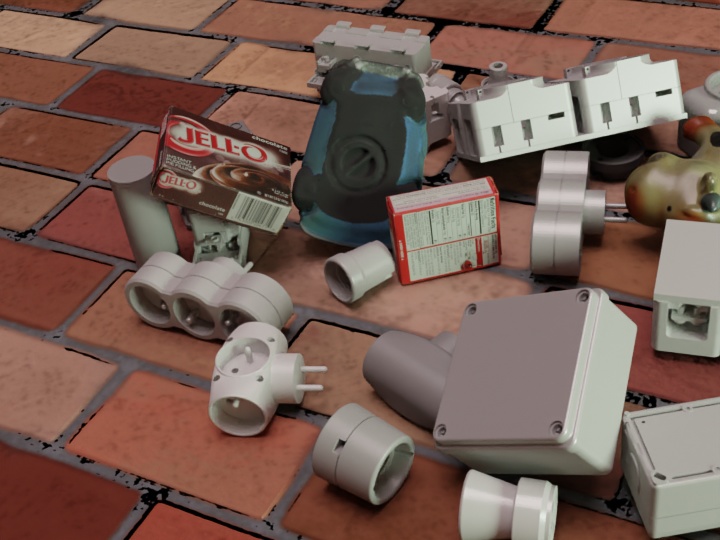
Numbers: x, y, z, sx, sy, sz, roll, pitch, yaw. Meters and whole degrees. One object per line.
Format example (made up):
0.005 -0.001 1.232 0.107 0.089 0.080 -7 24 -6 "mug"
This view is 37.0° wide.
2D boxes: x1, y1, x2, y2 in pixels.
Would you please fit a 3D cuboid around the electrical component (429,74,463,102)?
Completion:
0.090 -0.171 1.073 0.035 0.035 0.061 -29 45 -23 "electrical component"

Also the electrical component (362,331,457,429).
0.056 0.070 0.777 0.079 0.043 0.077 -35 45 -29 "electrical component"

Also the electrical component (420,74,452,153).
0.038 -0.140 1.029 0.089 0.055 0.050 -25 41 -19 "electrical component"

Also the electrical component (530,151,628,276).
0.185 -0.048 0.890 0.074 0.052 0.138 3 40 14 "electrical component"

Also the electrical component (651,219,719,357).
0.292 0.020 0.777 0.150 0.061 0.089 6 41 18 "electrical component"

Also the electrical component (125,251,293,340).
-0.115 0.014 0.872 0.138 0.052 0.073 13 44 25 "electrical component"

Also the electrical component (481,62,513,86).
0.135 -0.170 1.041 0.048 0.062 0.048 -6 39 5 "electrical component"

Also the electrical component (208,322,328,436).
-0.064 0.079 0.789 0.079 0.044 0.077 -1 40 11 "electrical component"

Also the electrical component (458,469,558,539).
0.093 0.150 0.670 0.055 0.045 0.045 5 41 17 "electrical component"

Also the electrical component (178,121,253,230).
-0.134 -0.092 1.009 0.100 0.048 0.099 -18 40 -11 "electrical component"

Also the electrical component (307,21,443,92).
0.014 -0.216 1.120 0.121 0.063 0.078 13 44 25 "electrical component"

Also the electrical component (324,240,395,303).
0.000 0.000 0.878 0.046 0.040 0.040 -28 42 -30 "electrical component"

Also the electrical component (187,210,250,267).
-0.123 -0.039 0.931 0.042 0.063 0.081 -7 39 5 "electrical component"

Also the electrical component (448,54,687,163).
0.182 -0.149 0.973 0.186 0.060 0.105 -13 10 -4 "electrical component"

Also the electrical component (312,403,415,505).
0.003 0.123 0.715 0.047 0.055 0.055 24 49 30 "electrical component"

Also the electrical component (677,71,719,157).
0.338 -0.142 0.969 0.095 0.059 0.053 -19 40 -12 "electrical component"

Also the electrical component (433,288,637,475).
0.113 0.074 0.698 0.109 0.056 0.108 -10 54 44 "electrical component"

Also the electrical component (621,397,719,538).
0.217 0.122 0.668 0.096 0.061 0.061 -10 39 -1 "electrical component"
